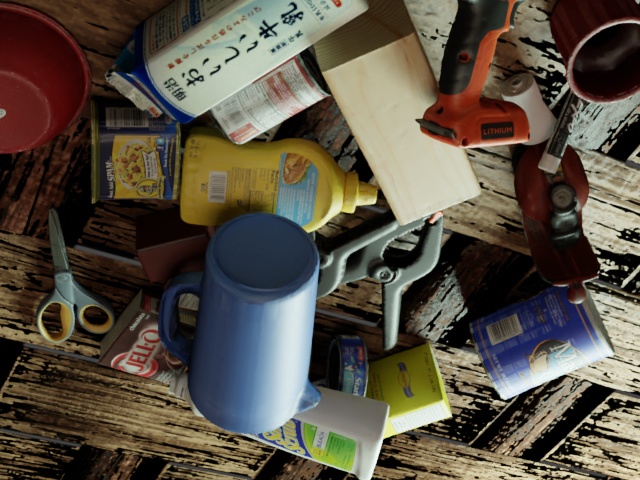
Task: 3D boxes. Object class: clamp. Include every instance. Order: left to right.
[{"bbox_3d":[-0.007,0.001,1.138,0.120,0.039,0.172,35,116,-10],"label":"clamp"},{"bbox_3d":[0.059,0.028,1.190,0.164,0.036,0.210,21,124,-19],"label":"clamp"}]

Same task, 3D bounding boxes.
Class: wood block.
[{"bbox_3d":[0.073,-0.124,1.007,0.090,0.091,0.206,-22,133,10],"label":"wood block"}]

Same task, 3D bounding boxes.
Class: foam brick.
[{"bbox_3d":[-0.149,0.002,1.119,0.078,0.053,0.051,-13,135,5],"label":"foam brick"}]

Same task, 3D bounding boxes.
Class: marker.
[{"bbox_3d":[0.246,-0.124,1.047,0.020,0.020,0.121,20,95,-26],"label":"marker"}]

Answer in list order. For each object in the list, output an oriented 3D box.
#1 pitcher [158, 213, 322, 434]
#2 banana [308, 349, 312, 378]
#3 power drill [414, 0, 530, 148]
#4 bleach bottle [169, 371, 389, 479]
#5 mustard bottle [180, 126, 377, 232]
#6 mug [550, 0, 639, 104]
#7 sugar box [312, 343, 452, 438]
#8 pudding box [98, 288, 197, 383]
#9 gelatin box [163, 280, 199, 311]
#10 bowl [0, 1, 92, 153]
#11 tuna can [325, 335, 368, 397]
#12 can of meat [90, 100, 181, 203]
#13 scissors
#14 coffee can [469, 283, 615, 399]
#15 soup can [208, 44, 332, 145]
[{"bbox_3d":[-0.077,0.082,1.088,0.149,0.145,0.243,-14,145,-18],"label":"pitcher"},{"bbox_3d":[-0.038,0.145,1.273,0.069,0.037,0.198,-31,140,-42],"label":"banana"},{"bbox_3d":[0.159,-0.179,0.928,0.184,0.057,0.188,-9,114,-34],"label":"power drill"},{"bbox_3d":[-0.051,0.202,1.237,0.251,0.068,0.103,14,136,4],"label":"bleach bottle"},{"bbox_3d":[-0.039,-0.055,1.054,0.191,0.058,0.096,6,113,-2],"label":"mustard bottle"},{"bbox_3d":[0.273,-0.189,0.984,0.117,0.081,0.093,-9,135,-1],"label":"mug"},{"bbox_3d":[0.066,0.198,1.317,0.176,0.093,0.048,-19,133,8],"label":"sugar box"},{"bbox_3d":[-0.191,0.112,1.227,0.089,0.039,0.114,20,128,-27],"label":"pudding box"},{"bbox_3d":[-0.120,0.047,1.184,0.089,0.030,0.073,16,131,-23],"label":"gelatin box"},{"bbox_3d":[-0.289,-0.132,0.964,0.162,0.055,0.162,-5,135,-5],"label":"bowl"},{"bbox_3d":[0.031,0.156,1.275,0.033,0.086,0.086,4,133,-11],"label":"tuna can"},{"bbox_3d":[-0.178,-0.084,1.028,0.083,0.057,0.102,-1,135,-12],"label":"can of meat"},{"bbox_3d":[-0.262,0.044,1.166,0.096,0.016,0.202,8,132,-18],"label":"scissors"},{"bbox_3d":[0.262,0.115,1.263,0.140,0.103,0.102,-26,133,15],"label":"coffee can"},{"bbox_3d":[-0.049,-0.140,0.987,0.102,0.068,0.068,-28,132,17],"label":"soup can"}]
